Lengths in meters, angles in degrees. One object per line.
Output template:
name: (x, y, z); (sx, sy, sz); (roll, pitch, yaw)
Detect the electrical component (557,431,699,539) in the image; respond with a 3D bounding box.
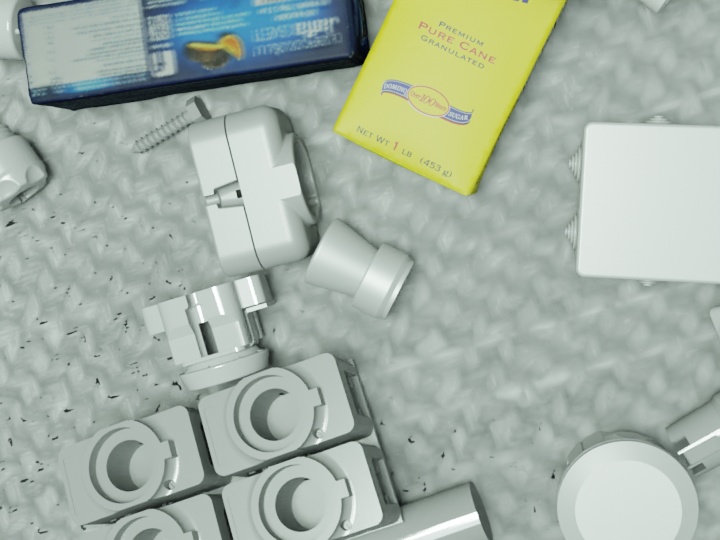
electrical component: (0.158, 0.137, 0.644); (0.080, 0.051, 0.080); (1, 96, 8)

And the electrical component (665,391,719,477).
electrical component: (0.211, 0.097, 0.640); (0.046, 0.040, 0.040); (-34, 90, 15)

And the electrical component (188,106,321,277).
electrical component: (-0.061, -0.049, 0.655); (0.059, 0.054, 0.095); (-13, 94, 9)

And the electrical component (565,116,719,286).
electrical component: (0.171, -0.040, 0.626); (0.100, 0.048, 0.099); (3, 96, 8)

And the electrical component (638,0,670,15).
electrical component: (0.168, -0.182, 0.611); (0.047, 0.055, 0.055); (38, 99, 6)

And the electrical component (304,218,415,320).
electrical component: (0.000, 0.000, 0.656); (0.055, 0.045, 0.045); (27, 98, 4)

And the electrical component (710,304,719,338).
electrical component: (0.256, 0.042, 0.606); (0.100, 0.048, 0.099); (-24, 91, -22)

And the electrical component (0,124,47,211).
electrical component: (-0.231, -0.072, 0.682); (0.043, 0.043, 0.062); (-36, 89, 10)

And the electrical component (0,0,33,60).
electrical component: (-0.241, -0.154, 0.677); (0.078, 0.040, 0.040); (4, 96, 8)

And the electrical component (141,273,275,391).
electrical component: (-0.089, 0.040, 0.667); (0.078, 0.058, 0.057); (-17, 90, 9)

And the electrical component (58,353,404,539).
electrical component: (-0.082, 0.131, 0.656); (0.186, 0.060, 0.105); (-21, 74, 10)
